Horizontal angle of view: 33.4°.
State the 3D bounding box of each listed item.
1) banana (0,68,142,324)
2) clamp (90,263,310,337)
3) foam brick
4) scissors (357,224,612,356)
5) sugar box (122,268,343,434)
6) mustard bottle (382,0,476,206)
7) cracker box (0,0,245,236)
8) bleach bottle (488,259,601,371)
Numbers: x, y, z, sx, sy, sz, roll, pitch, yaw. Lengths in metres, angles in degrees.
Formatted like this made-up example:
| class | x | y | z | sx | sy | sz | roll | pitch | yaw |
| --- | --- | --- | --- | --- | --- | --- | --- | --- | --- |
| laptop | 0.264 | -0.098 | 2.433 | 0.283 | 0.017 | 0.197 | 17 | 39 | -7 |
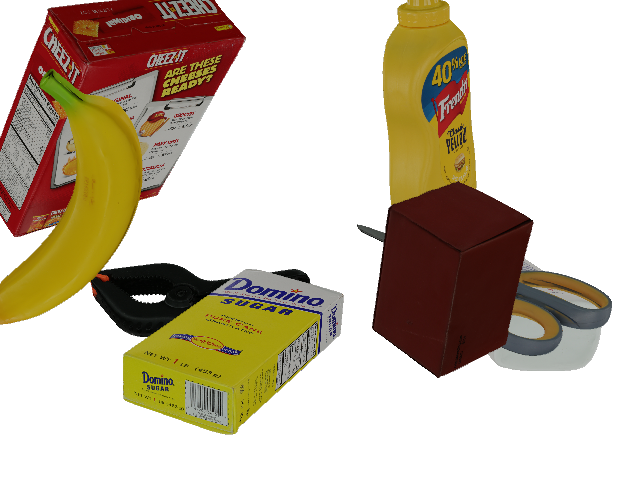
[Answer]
| class | x | y | z | sx | sy | sz | roll | pitch | yaw |
| --- | --- | --- | --- | --- | --- | --- | --- | --- | --- |
| banana | -0.147 | -0.015 | 0.628 | 0.069 | 0.198 | 0.037 | 19 | 37 | -10 |
| clamp | -0.130 | 0.070 | 1.018 | 0.210 | 0.036 | 0.164 | 8 | 38 | 12 |
| foam brick | 0.065 | 0.019 | 0.536 | 0.052 | 0.078 | 0.051 | -20 | 41 | -35 |
| scissors | 0.095 | 0.032 | 0.732 | 0.202 | 0.016 | 0.096 | 14 | 33 | 25 |
| sugar box | -0.060 | 0.077 | 0.806 | 0.093 | 0.048 | 0.176 | 14 | 28 | 22 |
| mustard bottle | 0.088 | -0.117 | 0.868 | 0.058 | 0.191 | 0.096 | 12 | 31 | 35 |
| cracker box | -0.182 | -0.110 | 0.917 | 0.163 | 0.072 | 0.214 | -21 | -24 | -44 |
| bleach bottle | 0.163 | 0.039 | 1.013 | 0.102 | 0.068 | 0.251 | 1 | 20 | -14 |
